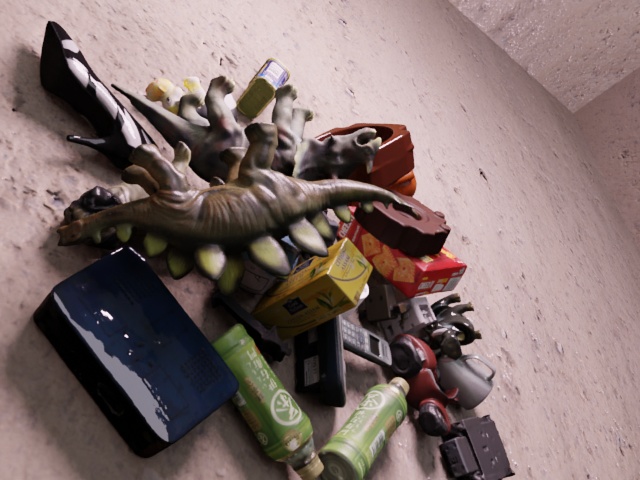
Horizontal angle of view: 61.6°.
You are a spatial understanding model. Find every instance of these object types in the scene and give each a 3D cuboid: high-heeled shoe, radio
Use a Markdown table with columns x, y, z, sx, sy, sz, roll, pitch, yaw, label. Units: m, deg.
| x | y | z | sx | sy | sz | roll | pitch | yaw | label |
| --- | --- | --- | --- | --- | --- | --- | --- | --- | --- |
| -0.324 | -0.216 | 0.805 | 0.145 | 0.086 | 0.249 | 2 | 64 | -48 | high-heeled shoe |
| -0.216 | 0.131 | 0.638 | 0.229 | 0.073 | 0.131 | 51 | 38 | 2 | radio |

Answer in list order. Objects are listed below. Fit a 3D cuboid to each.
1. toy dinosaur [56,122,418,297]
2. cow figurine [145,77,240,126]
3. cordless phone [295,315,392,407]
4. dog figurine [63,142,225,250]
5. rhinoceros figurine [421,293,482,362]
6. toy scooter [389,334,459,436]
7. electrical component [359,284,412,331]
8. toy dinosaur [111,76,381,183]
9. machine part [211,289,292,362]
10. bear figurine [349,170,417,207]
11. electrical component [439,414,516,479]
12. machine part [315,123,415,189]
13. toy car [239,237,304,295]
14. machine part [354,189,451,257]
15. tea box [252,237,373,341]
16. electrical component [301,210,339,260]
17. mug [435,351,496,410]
| x | y | z | sx | sy | sz | roll | pitch | yaw | label |
| --- | --- | --- | --- | --- | --- | --- | --- | --- | --- |
| -0.083 | -0.041 | 0.695 | 0.471 | 0.105 | 0.198 | -15 | 82 | -22 | toy dinosaur |
| -0.218 | -0.227 | 0.934 | 0.167 | 0.068 | 0.098 | -10 | 74 | -48 | cow figurine |
| 0.053 | 0.198 | 0.854 | 0.184 | 0.089 | 0.147 | 29 | 42 | -36 | cordless phone |
| -0.228 | -0.021 | 0.741 | 0.172 | 0.121 | 0.190 | 43 | 51 | -2 | dog figurine |
| 0.245 | 0.164 | 1.027 | 0.190 | 0.112 | 0.073 | -81 | 157 | -77 | rhinoceros figurine |
| 0.194 | 0.252 | 0.957 | 0.135 | 0.075 | 0.184 | 10 | 51 | -51 | toy scooter |
| 0.112 | 0.121 | 0.965 | 0.045 | 0.102 | 0.078 | 10 | 64 | -46 | electrical component |
| -0.117 | -0.140 | 0.832 | 0.405 | 0.131 | 0.192 | 2 | 74 | -4 | toy dinosaur |
| -0.099 | 0.121 | 0.771 | 0.139 | 0.084 | 0.039 | 43 | 70 | 4 | machine part |
| 0.115 | -0.127 | 1.155 | 0.196 | 0.120 | 0.132 | -2 | 58 | -41 | bear figurine |
| 0.273 | 0.376 | 0.951 | 0.134 | 0.058 | 0.115 | 7 | 54 | -43 | electrical component |
| 0.063 | -0.154 | 1.033 | 0.201 | 0.201 | 0.087 | -35 | 123 | -35 | machine part |
| -0.094 | 0.029 | 0.813 | 0.109 | 0.161 | 0.103 | 31 | 81 | -1 | toy car |
| 0.154 | -0.037 | 0.999 | 0.179 | 0.056 | 0.179 | 18 | 26 | -9 | machine part |
| -0.013 | 0.078 | 0.805 | 0.068 | 0.170 | 0.098 | 48 | 36 | -13 | tea box |
| -0.002 | -0.003 | 0.899 | 0.048 | 0.074 | 0.119 | 8 | 20 | -21 | electrical component |
| 0.270 | 0.251 | 1.017 | 0.107 | 0.109 | 0.081 | 39 | 43 | 3 | mug |
